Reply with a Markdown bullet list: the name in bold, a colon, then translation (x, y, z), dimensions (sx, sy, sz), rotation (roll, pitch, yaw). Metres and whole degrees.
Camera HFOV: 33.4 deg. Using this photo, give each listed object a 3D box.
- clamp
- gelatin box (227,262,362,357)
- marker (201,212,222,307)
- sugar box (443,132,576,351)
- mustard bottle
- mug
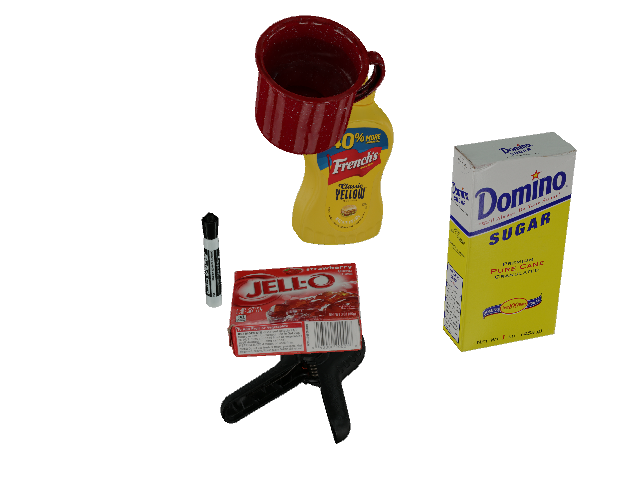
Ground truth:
- **clamp**: translation (0.001, 0.120, 0.973), dimensions (0.120, 0.039, 0.171), rotation (17, 44, 25)
- **gelatin box**: translation (-0.017, 0.047, 0.738), dimensions (0.089, 0.030, 0.073), rotation (-3, 28, 1)
- **marker**: translation (-0.123, 0.022, 1.207), dimensions (0.020, 0.121, 0.020), rotation (0, 33, 0)
- **sugar box**: translation (0.155, 0.003, 0.888), dimensions (0.093, 0.176, 0.048), rotation (-10, 32, -16)
- **mustard bottle**: translation (0.027, -0.090, 1.111), dimensions (0.096, 0.192, 0.058), rotation (-4, 30, -19)
- **mug**: translation (-0.001, -0.129, 0.894), dimensions (0.117, 0.093, 0.081), rotation (-18, -28, -19)
